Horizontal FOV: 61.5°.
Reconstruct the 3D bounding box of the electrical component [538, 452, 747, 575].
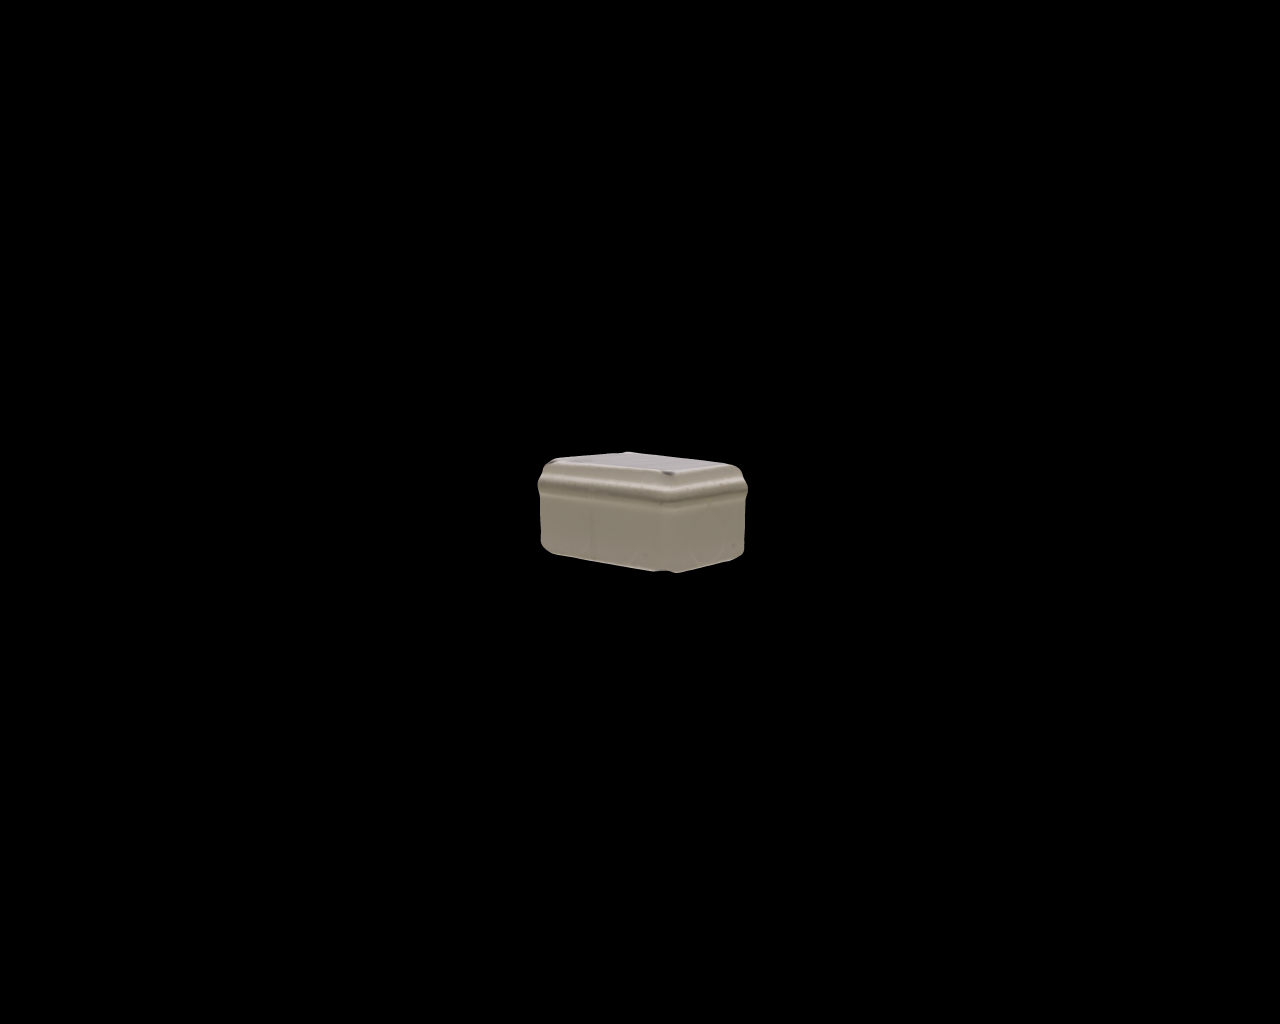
[{"bbox_3d":[0.001,-0.003,0.650,0.113,0.057,0.078,8,12,43],"label":"electrical component"}]
